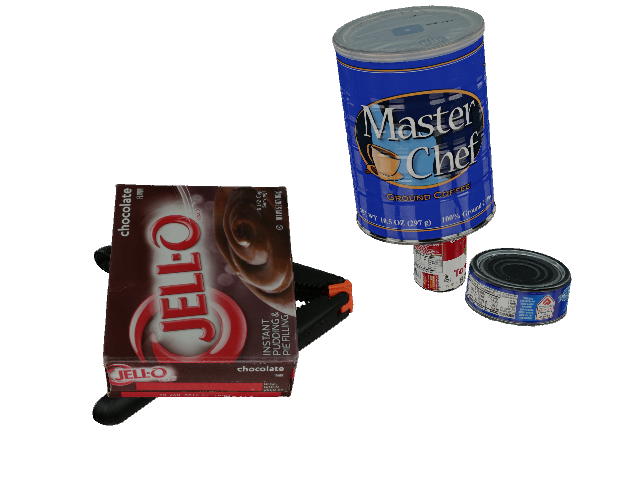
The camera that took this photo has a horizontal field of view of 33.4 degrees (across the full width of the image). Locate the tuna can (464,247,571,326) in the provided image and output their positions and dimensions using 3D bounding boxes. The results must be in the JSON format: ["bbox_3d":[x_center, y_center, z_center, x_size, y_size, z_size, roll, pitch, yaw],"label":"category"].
[{"bbox_3d":[0.165,0.037,0.892,0.086,0.034,0.086,3,23,-1],"label":"tuna can"}]

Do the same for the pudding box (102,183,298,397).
[{"bbox_3d":[-0.060,0.023,0.532,0.090,0.113,0.039,1,-42,-8],"label":"pudding box"}]

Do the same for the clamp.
[{"bbox_3d":[-0.082,0.050,0.831,0.210,0.164,0.036,-13,-39,-7],"label":"clamp"}]

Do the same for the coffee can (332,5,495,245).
[{"bbox_3d":[0.068,-0.082,0.749,0.103,0.140,0.103,-7,27,3],"label":"coffee can"}]

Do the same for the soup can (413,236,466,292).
[{"bbox_3d":[0.147,0.005,1.324,0.068,0.102,0.068,-3,36,2],"label":"soup can"}]
